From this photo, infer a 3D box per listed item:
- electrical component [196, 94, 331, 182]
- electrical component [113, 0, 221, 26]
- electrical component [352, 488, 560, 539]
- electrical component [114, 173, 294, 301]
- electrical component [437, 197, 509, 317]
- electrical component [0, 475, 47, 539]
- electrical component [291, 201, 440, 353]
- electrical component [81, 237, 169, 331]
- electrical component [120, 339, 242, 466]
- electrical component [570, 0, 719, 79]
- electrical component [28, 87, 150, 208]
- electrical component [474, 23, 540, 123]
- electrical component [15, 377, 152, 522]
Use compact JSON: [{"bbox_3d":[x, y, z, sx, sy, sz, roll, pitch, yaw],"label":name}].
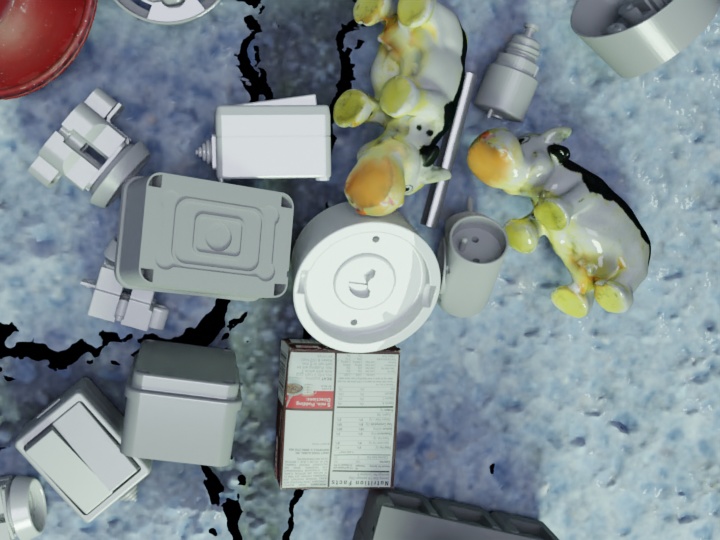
[{"bbox_3d":[-0.071,-0.095,0.781,0.096,0.062,0.061,-2,96,-8],"label":"electrical component"},{"bbox_3d":[-0.136,-0.221,0.757,0.099,0.064,0.099,-1,96,-8],"label":"electrical component"},{"bbox_3d":[0.071,0.230,0.836,0.150,0.062,0.089,14,93,-10],"label":"electrical component"},{"bbox_3d":[-0.110,-0.021,0.754,0.113,0.057,0.078,7,84,-31],"label":"electrical component"},{"bbox_3d":[0.082,-0.017,0.811,0.044,0.077,0.079,4,58,-4],"label":"electrical component"},{"bbox_3d":[-0.264,0.177,0.790,0.055,0.048,0.066,-9,97,0],"label":"electrical component"},{"bbox_3d":[0.000,0.000,0.797,0.108,0.060,0.108,-5,119,-10],"label":"electrical component"},{"bbox_3d":[-0.168,0.008,0.787,0.066,0.048,0.055,17,101,-10],"label":"electrical component"},{"bbox_3d":[-0.127,0.092,0.767,0.078,0.113,0.057,8,97,-9],"label":"electrical component"},{"bbox_3d":[0.213,-0.192,0.799,0.099,0.099,0.064,-45,106,-2],"label":"electrical component"},{"bbox_3d":[-0.188,-0.082,0.768,0.057,0.058,0.078,40,89,-7],"label":"electrical component"},{"bbox_3d":[0.116,-0.148,0.815,0.040,0.040,0.078,21,93,-10],"label":"electrical component"},{"bbox_3d":[-0.196,0.136,0.787,0.062,0.061,0.096,-40,100,-3],"label":"electrical component"}]
